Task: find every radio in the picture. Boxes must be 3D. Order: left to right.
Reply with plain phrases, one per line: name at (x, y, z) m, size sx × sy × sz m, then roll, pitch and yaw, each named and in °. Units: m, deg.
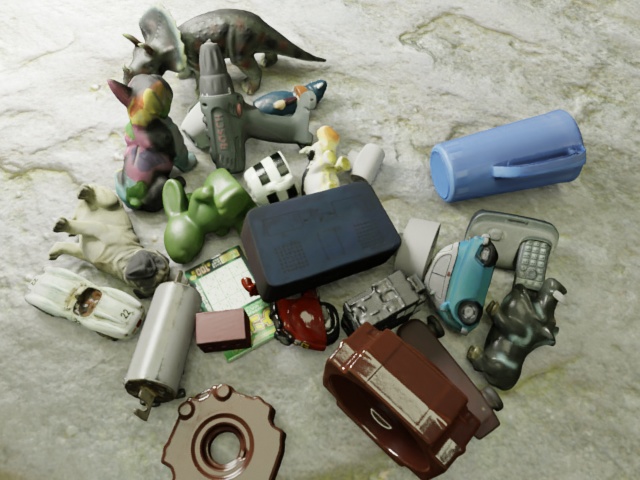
radio at (-0.002, -0.003, 0.835) m, size 0.230 × 0.073 × 0.131 m, roll -17°, pitch 71°, yaw -24°

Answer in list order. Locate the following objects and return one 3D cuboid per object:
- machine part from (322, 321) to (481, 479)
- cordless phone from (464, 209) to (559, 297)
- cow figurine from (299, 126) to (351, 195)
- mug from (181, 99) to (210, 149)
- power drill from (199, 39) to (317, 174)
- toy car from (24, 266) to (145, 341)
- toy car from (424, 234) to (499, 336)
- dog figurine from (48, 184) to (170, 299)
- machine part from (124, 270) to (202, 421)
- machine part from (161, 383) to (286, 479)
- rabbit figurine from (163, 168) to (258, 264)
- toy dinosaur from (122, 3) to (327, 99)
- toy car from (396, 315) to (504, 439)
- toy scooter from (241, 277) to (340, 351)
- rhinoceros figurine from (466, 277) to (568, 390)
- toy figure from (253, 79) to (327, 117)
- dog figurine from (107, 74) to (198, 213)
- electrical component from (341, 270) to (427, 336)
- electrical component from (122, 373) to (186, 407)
machine part at (0.104, 0.218, 0.731) m, size 0.201 × 0.201 × 0.087 m, roll 40°, pitch 67°, yaw 18°
cordless phone at (0.308, 0.050, 0.898) m, size 0.147 × 0.088 × 0.184 m, roll 11°, pitch 82°, yaw 4°
cow figurine at (0.002, -0.120, 0.974) m, size 0.098 × 0.068 × 0.167 m, roll -25°, pitch 57°, yaw 37°
mug at (-0.218, -0.233, 1.030) m, size 0.110 × 0.080 × 0.107 m, roll 37°, pitch 74°, yaw 26°
power drill at (-0.112, -0.235, 0.974) m, size 0.207 × 0.231 × 0.086 m, roll -6°, pitch 22°, yaw -24°
toy car at (-0.380, 0.101, 0.867) m, size 0.202 × 0.056 × 0.073 m, roll 19°, pitch 65°, yaw 9°
toy car at (0.217, 0.063, 0.846) m, size 0.103 × 0.109 × 0.161 m, roll 13°, pitch 99°, yaw 17°
dog figurine at (-0.331, -0.001, 0.912) m, size 0.190 × 0.121 × 0.172 m, roll 25°, pitch 53°, yaw -12°
machine part at (-0.233, 0.152, 0.812) m, size 0.079 × 0.079 × 0.243 m, roll 4°, pitch 50°, yaw 1°
machine part at (-0.136, 0.297, 0.770) m, size 0.179 × 0.056 × 0.179 m, roll 0°, pitch 64°, yaw -1°
rabbit figurine at (-0.205, -0.043, 0.913) m, size 0.170 × 0.121 × 0.159 m, roll -42°, pitch 66°, yaw -5°
toy dinosaur at (-0.187, -0.382, 1.043) m, size 0.405 × 0.192 × 0.131 m, roll -17°, pitch 66°, yaw -8°
toy car at (0.190, 0.207, 0.821) m, size 0.089 × 0.053 × 0.202 m, roll -33°, pitch 63°, yaw -11°
toy scooter at (-0.051, 0.096, 0.856) m, size 0.135 × 0.075 × 0.184 m, roll -7°, pitch 61°, yaw -19°
rhinoceros figurine at (0.306, 0.137, 0.825) m, size 0.112 × 0.073 × 0.190 m, roll 32°, pitch 84°, yaw 15°
toy figure at (-0.055, -0.275, 1.062) m, size 0.154 × 0.057 × 0.064 m, roll -19°, pitch 47°, yaw -8°
dog figurine at (-0.301, -0.171, 0.918) m, size 0.109 × 0.219 × 0.191 m, roll 17°, pitch 63°, yaw 11°
electrical component at (0.101, 0.105, 0.838) m, size 0.134 × 0.114 × 0.058 m, roll -26°, pitch 70°, yaw -14°
electrical component at (-0.255, 0.223, 0.825) m, size 0.094 × 0.021 × 0.063 m, roll -8°, pitch 64°, yaw -5°
